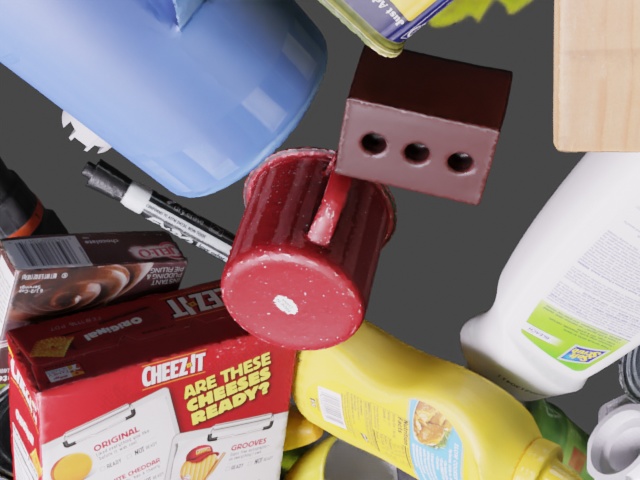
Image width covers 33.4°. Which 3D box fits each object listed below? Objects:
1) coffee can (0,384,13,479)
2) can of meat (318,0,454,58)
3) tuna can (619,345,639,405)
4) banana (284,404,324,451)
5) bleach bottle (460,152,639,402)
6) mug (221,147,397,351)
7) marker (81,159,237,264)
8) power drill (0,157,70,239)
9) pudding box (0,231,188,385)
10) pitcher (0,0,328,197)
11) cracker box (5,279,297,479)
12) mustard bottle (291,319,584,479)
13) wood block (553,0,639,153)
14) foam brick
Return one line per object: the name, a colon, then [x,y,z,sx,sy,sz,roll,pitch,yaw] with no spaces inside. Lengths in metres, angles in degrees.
coffee can: [-0.197,0.182,0.812,0.103,0.102,0.140,8,135,8]
can of meat: [0.030,-0.144,0.463,0.102,0.057,0.084,39,129,-21]
tuna can: [0.208,0.061,0.590,0.033,0.086,0.086,30,134,-16]
banana: [-0.064,0.165,0.796,0.069,0.037,0.198,41,130,6]
bleach bottle: [0.144,0.019,0.587,0.102,0.068,0.251,28,137,-8]
mug: [-0.004,0.001,0.595,0.093,0.081,0.117,23,135,-6]
marker: [-0.090,-0.014,0.650,0.121,0.020,0.020,30,134,-14]
power drill: [-0.254,0.007,0.691,0.188,0.057,0.184,-6,131,22]
pudding box: [-0.146,0.040,0.654,0.113,0.039,0.090,-1,127,-35]
pitcher: [-0.105,-0.128,0.461,0.145,0.149,0.242,-32,122,27]
cracker box: [-0.107,0.138,0.675,0.163,0.072,0.214,-13,127,-29]
mustard bottle: [0.070,0.110,0.644,0.192,0.058,0.096,24,139,33]
wood block: [0.137,-0.141,0.412,0.091,0.090,0.206,2,133,13]
foam brick: [0.052,-0.059,0.542,0.078,0.051,0.053,12,136,4]
